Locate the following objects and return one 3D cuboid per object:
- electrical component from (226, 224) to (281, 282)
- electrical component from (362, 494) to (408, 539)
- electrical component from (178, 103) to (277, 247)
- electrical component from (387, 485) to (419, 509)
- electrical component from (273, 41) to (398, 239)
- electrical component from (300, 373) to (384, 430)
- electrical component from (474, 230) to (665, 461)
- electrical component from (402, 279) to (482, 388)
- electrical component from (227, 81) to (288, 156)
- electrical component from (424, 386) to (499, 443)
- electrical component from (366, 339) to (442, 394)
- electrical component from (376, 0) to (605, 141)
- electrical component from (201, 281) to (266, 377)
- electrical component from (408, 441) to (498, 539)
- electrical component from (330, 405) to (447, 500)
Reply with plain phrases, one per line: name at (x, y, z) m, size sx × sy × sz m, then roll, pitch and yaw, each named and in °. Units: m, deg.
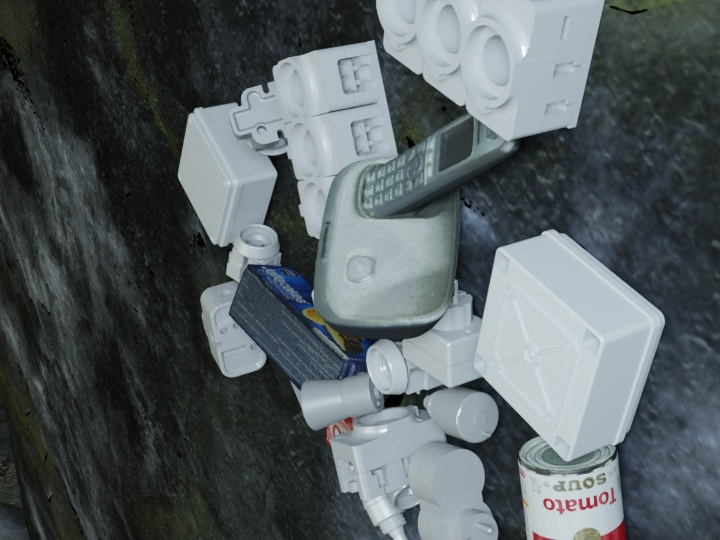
electrical component at (-0.110, -0.014, 1.127) m, size 0.066 × 0.048 × 0.055 m, roll 31°, pitch 132°, yaw 23°
electrical component at (0.028, 0.234, 1.019) m, size 0.061 × 0.035 × 0.035 m, roll 62°, pitch 150°, yaw 17°
electrical component at (-0.141, -0.100, 1.133) m, size 0.108 × 0.056 × 0.108 m, roll 59°, pitch 149°, yaw 26°
electrical component at (0.037, 0.186, 0.974) m, size 0.046 × 0.040 × 0.040 m, roll -123°, pitch 31°, yaw -41°
electrical component at (-0.020, -0.106, 0.902) m, size 0.089 × 0.062 × 0.150 m, roll 1°, pitch 105°, yaw 61°
electrical component at (-0.013, 0.110, 0.918) m, size 0.065 × 0.044 × 0.044 m, roll -14°, pitch 92°, yaw 19°
electrical component at (0.133, 0.048, 0.705) m, size 0.108 × 0.056 × 0.108 m, roll 46°, pitch 142°, yaw 42°
electrical component at (0.068, 0.039, 0.829) m, size 0.066 × 0.047 × 0.076 m, roll 30°, pitch 130°, yaw 53°
electrical component at (-0.081, -0.138, 0.991) m, size 0.057 × 0.078 × 0.058 m, roll 129°, pitch 123°, yaw -80°
electrical component at (0.077, 0.112, 0.860) m, size 0.078 × 0.040 × 0.040 m, roll 8°, pitch 111°, yaw 61°
electrical component at (0.039, 0.075, 0.893) m, size 0.048 × 0.055 × 0.066 m, roll 39°, pitch 137°, yaw 48°
electrical component at (0.077, -0.158, 0.696) m, size 0.150 × 0.062 × 0.089 m, roll 46°, pitch 141°, yaw 42°
electrical component at (-0.145, 0.064, 1.216) m, size 0.059 × 0.054 × 0.095 m, roll -133°, pitch 31°, yaw -57°
electrical component at (0.088, 0.212, 0.879) m, size 0.074 × 0.052 × 0.138 m, roll 5°, pitch 109°, yaw 60°
electrical component at (0.026, 0.152, 0.921) m, size 0.050 × 0.089 × 0.055 m, roll 0°, pitch 104°, yaw 62°
